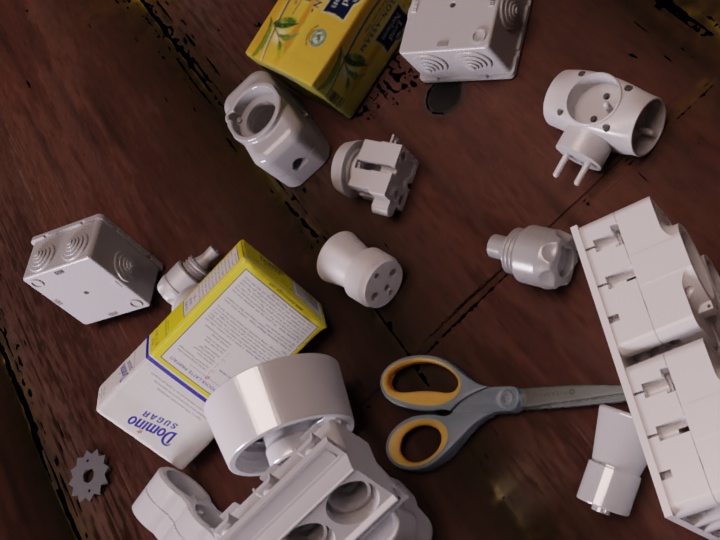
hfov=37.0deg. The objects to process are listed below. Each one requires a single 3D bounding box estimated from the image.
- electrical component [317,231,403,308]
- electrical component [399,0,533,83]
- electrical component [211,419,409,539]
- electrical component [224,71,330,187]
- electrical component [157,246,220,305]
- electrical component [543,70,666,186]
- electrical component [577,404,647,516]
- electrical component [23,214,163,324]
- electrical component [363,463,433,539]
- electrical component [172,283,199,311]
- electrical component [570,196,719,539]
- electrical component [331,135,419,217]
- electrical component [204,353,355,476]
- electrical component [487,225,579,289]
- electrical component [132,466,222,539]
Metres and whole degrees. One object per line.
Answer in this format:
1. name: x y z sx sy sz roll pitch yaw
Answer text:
1. electrical component: 0.000 0.000 0.848 0.055 0.045 0.045 31 89 38
2. electrical component: 0.086 -0.204 0.875 0.100 0.048 0.099 4 73 35
3. electrical component: -0.040 0.163 0.714 0.121 0.079 0.063 -45 31 10
4. electrical component: -0.076 -0.126 0.943 0.054 0.059 0.095 -41 53 13
5. electrical component: -0.149 0.004 0.953 0.061 0.035 0.035 -46 52 6
6. electrical component: 0.168 -0.099 0.778 0.077 0.044 0.079 28 88 38
7. electrical component: 0.165 0.124 0.688 0.044 0.044 0.065 17 86 38
8. electrical component: -0.243 0.002 0.977 0.100 0.099 0.048 -16 49 28
9. electrical component: 0.003 0.171 0.764 0.053 0.059 0.095 -52 52 5
10. electrical component: -0.130 0.043 0.917 0.045 0.045 0.055 -51 51 5
11. electrical component: 0.200 0.059 0.650 0.060 0.105 0.186 -26 58 23
12. electrical component: 0.011 -0.079 0.875 0.055 0.048 0.066 14 79 29
13. electrical component: -0.056 0.115 0.800 0.108 0.108 0.060 -33 62 19
14. electrical component: 0.121 -0.012 0.773 0.062 0.043 0.043 16 80 39
15. electrical component: -0.134 0.224 0.837 0.138 0.052 0.073 39 94 38
